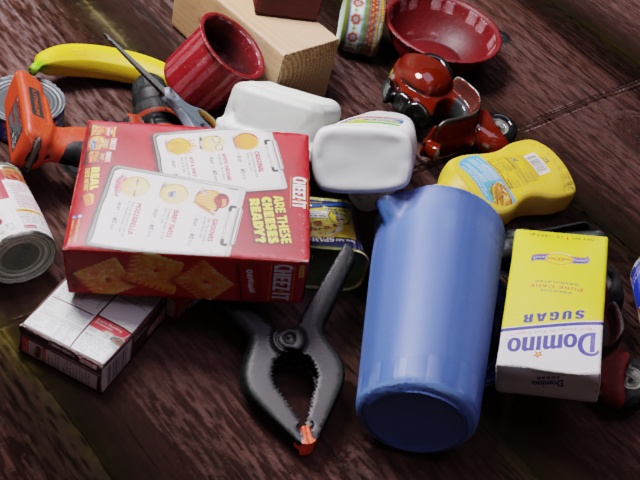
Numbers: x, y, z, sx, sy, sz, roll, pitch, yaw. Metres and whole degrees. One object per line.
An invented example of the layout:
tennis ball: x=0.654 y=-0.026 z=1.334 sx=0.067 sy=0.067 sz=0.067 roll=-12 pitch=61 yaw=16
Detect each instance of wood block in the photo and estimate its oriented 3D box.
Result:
wood block: x=-0.084 y=-0.255 z=1.311 sx=0.090 sy=0.090 sz=0.206 roll=-25 pitch=56 yaw=-36

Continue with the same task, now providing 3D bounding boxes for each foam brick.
foam brick: x=-0.037 y=-0.300 z=1.265 sx=0.078 sy=0.051 sz=0.053 roll=5 pitch=42 yaw=-14

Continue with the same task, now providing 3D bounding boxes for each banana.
banana: x=-0.245 y=-0.196 z=1.231 sx=0.197 sy=0.037 sz=0.070 roll=0 pitch=45 yaw=-30

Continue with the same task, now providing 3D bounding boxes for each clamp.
clamp: x=-0.022 y=0.092 z=0.978 sx=0.164 sy=0.036 sz=0.210 roll=-12 pitch=60 yaw=-14
clamp: x=0.218 y=0.006 z=1.122 sx=0.171 sy=0.120 sz=0.039 roll=-10 pitch=90 yaw=-2

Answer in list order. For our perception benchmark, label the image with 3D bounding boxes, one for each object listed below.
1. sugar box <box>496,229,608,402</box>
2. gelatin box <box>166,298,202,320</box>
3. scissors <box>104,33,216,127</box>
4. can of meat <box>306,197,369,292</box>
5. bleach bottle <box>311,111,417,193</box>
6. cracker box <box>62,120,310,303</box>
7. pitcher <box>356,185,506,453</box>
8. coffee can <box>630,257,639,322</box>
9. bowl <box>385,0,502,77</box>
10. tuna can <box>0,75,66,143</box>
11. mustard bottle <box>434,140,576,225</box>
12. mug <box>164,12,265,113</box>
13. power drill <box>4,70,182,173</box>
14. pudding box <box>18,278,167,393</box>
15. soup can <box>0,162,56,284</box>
sugar box: x=0.220 y=0.067 z=1.005 sx=0.093 sy=0.048 sz=0.176 roll=4 pitch=43 yaw=13
gelatin box: x=-0.147 y=0.027 z=1.041 sx=0.089 sy=0.030 sz=0.073 roll=36 pitch=47 yaw=19
scissors: x=-0.151 y=-0.134 z=1.125 sx=0.201 sy=0.016 sz=0.096 roll=37 pitch=25 yaw=-46
can of meat: x=-0.007 y=0.001 z=1.091 sx=0.102 sy=0.057 sz=0.084 roll=5 pitch=42 yaw=-13
bleach bottle: x=0.052 y=-0.104 z=1.143 sx=0.102 sy=0.068 sz=0.250 roll=1 pitch=13 yaw=5
cracker box: x=-0.118 y=-0.026 z=0.989 sx=0.213 sy=0.072 sz=0.164 roll=3 pitch=49 yaw=-5
pitcher: x=0.110 y=0.079 z=1.006 sx=0.149 sy=0.145 sz=0.242 roll=6 pitch=46 yaw=7
coffee can: x=0.379 y=0.083 z=1.088 sx=0.102 sy=0.103 sz=0.140 roll=12 pitch=43 yaw=-5
bowl: x=0.156 y=-0.262 z=1.415 sx=0.162 sy=0.055 sz=0.162 roll=9 pitch=43 yaw=-8
tuna can: x=-0.321 y=-0.141 z=1.160 sx=0.086 sy=0.034 sz=0.086 roll=9 pitch=43 yaw=-8
mustard bottle: x=0.191 y=-0.058 z=1.210 sx=0.191 sy=0.058 sz=0.096 roll=-15 pitch=56 yaw=-30
mug: x=-0.123 y=-0.206 z=1.225 sx=0.093 sy=0.082 sz=0.117 roll=35 pitch=36 yaw=-26
power drill: x=-0.231 y=-0.123 z=1.121 sx=0.187 sy=0.057 sz=0.184 roll=7 pitch=45 yaw=-30
pudding box: x=-0.204 y=0.073 z=0.970 sx=0.090 sy=0.039 sz=0.113 roll=25 pitch=41 yaw=11
soup can: x=-0.298 y=-0.016 z=1.012 sx=0.068 sy=0.069 sz=0.102 roll=-13 pitch=51 yaw=-28
